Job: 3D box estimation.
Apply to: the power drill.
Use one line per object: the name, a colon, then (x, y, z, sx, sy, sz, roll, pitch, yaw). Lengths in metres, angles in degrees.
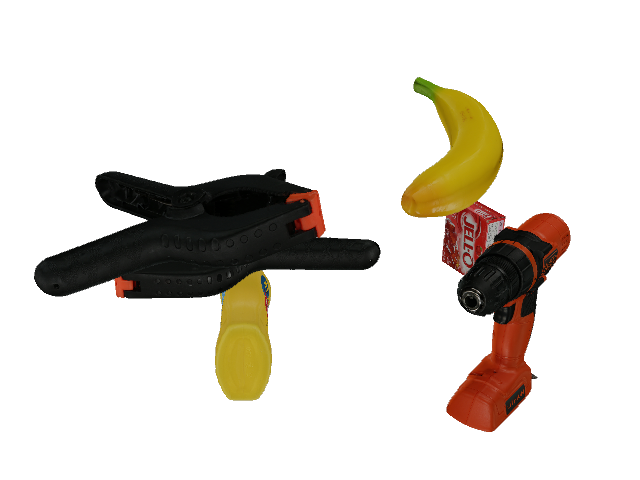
power drill: (0.167, 0.080, 0.985, 0.057, 0.188, 0.184, 24, 32, 27)

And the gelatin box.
gelatin box: (0.179, -0.001, 1.260, 0.030, 0.089, 0.073, -15, 32, -30)

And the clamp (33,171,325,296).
clamp: (-0.086, -0.005, 0.645, 0.172, 0.039, 0.120, -1, 40, 23)

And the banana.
banana: (0.095, -0.062, 0.757, 0.069, 0.037, 0.197, 6, 30, 4)

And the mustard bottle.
mustard bottle: (-0.082, 0.082, 1.155, 0.058, 0.096, 0.191, -1, 27, -3)

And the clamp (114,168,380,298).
clamp: (-0.077, -0.001, 0.899, 0.209, 0.036, 0.165, -15, 34, -21)
